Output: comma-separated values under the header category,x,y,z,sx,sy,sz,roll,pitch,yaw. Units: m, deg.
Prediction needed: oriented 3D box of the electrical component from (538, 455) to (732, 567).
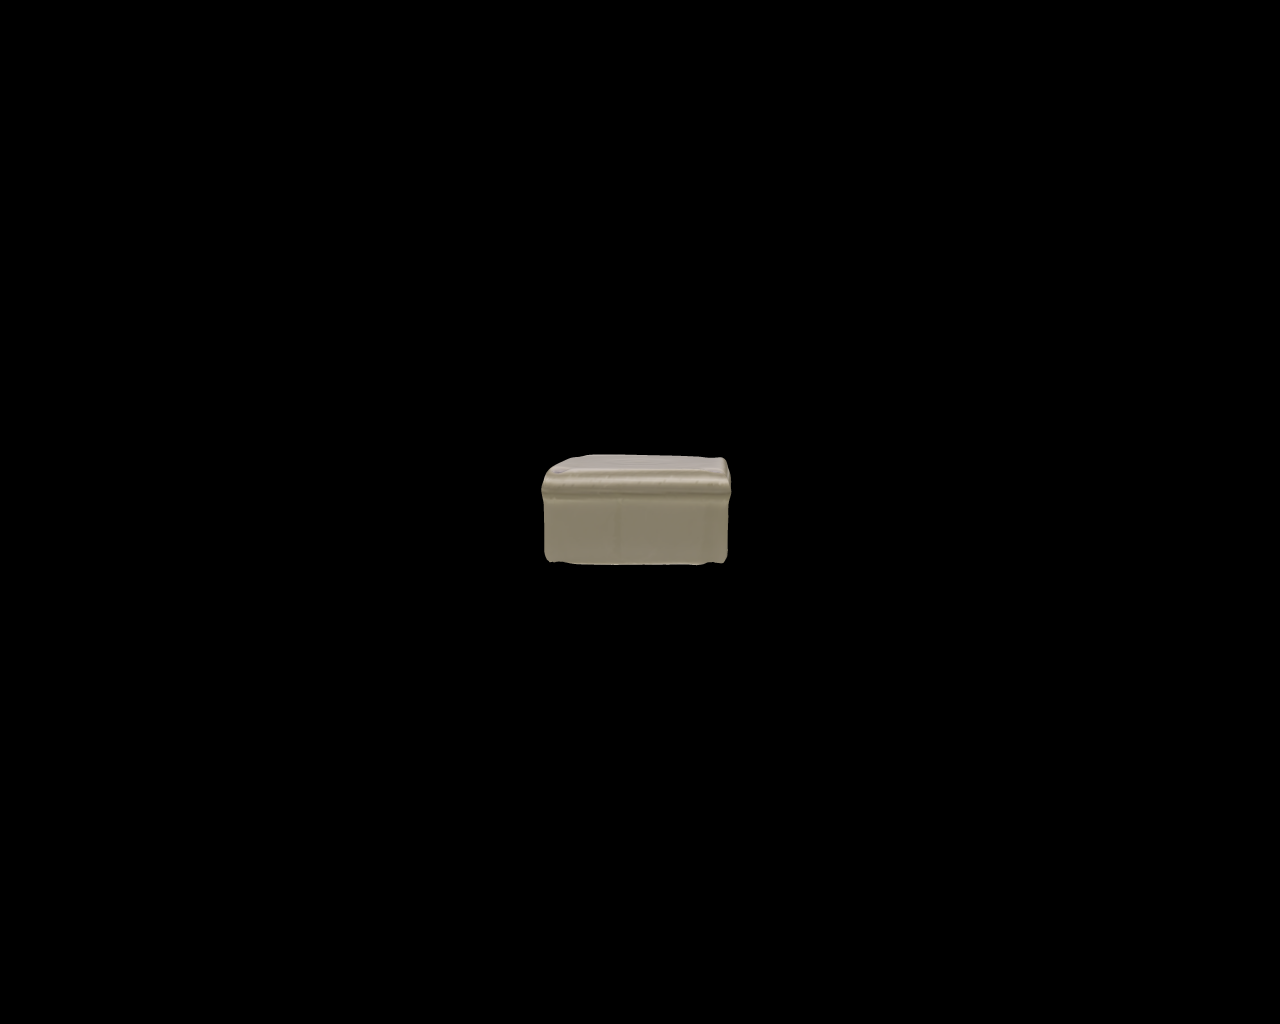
category,x,y,z,sx,sy,sz,roll,pitch,yaw
electrical component,0.001,-0.003,0.650,0.109,0.056,0.109,1,8,5
